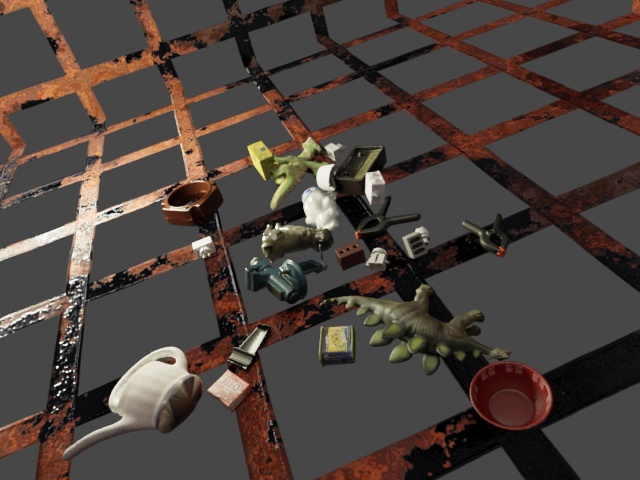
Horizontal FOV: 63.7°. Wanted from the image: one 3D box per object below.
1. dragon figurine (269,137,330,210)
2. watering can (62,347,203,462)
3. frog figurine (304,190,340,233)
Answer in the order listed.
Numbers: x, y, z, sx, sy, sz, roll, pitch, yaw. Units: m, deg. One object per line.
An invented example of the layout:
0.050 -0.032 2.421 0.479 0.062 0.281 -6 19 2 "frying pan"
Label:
-0.063 -0.257 1.979 0.243 0.119 0.421 -4 46 3 "dragon figurine"
-0.431 0.408 1.250 0.225 0.102 0.355 8 43 28 "watering can"
0.005 -0.086 1.714 0.135 0.121 0.163 -35 35 34 "frog figurine"
